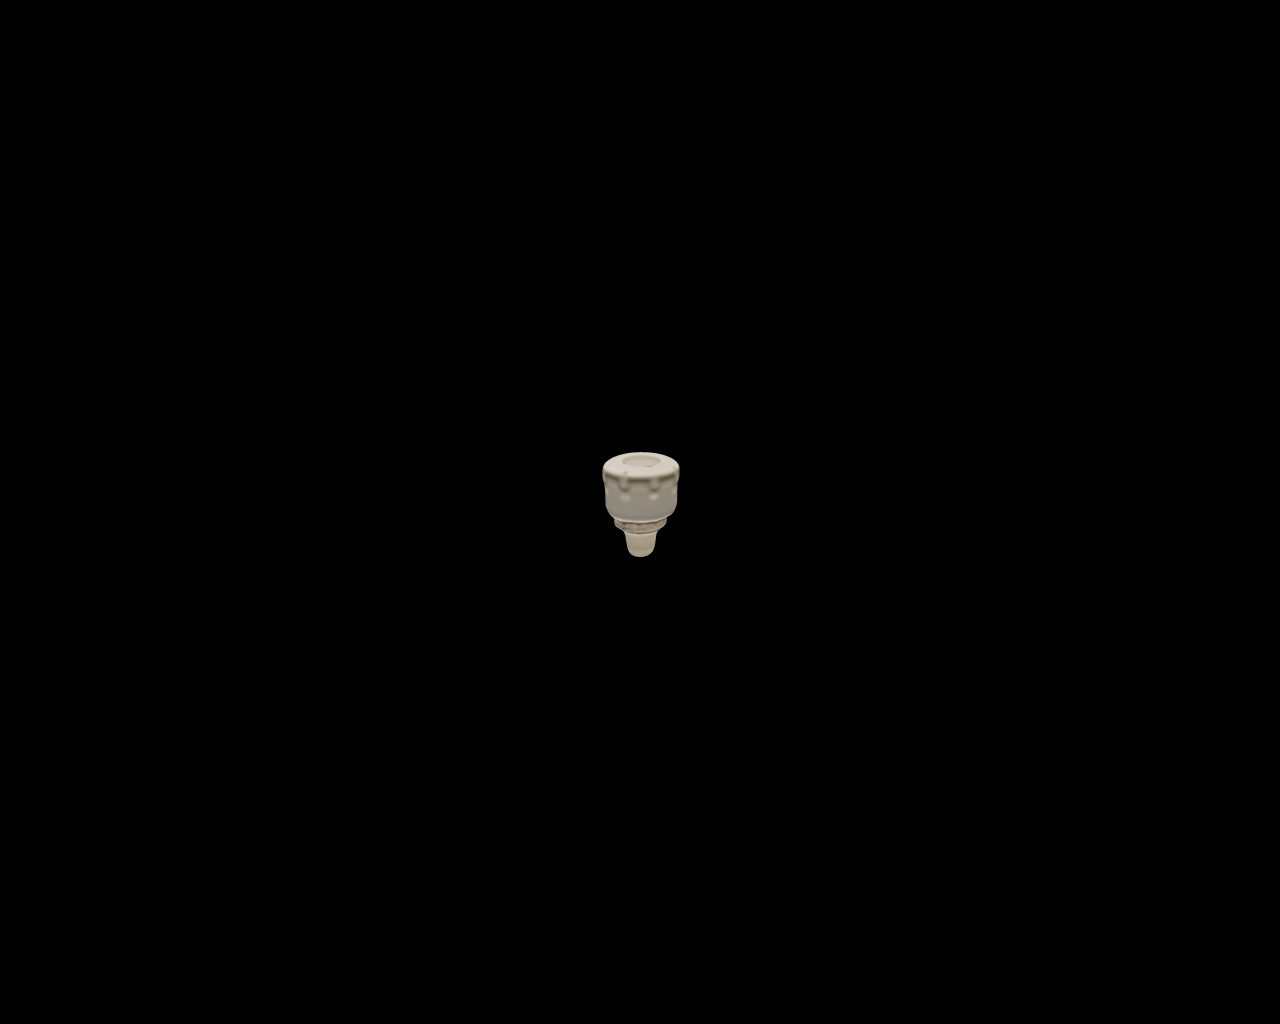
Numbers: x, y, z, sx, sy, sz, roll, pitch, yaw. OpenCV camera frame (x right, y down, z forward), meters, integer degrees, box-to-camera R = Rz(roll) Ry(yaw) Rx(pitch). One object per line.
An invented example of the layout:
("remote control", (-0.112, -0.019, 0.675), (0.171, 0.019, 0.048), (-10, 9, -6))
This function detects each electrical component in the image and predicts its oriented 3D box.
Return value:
("electrical component", (0.001, -0.003, 0.650), (0.048, 0.062, 0.048), (0, 18, 0))
